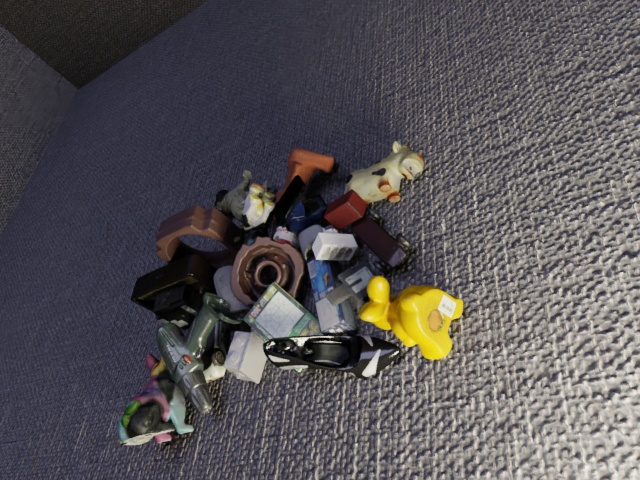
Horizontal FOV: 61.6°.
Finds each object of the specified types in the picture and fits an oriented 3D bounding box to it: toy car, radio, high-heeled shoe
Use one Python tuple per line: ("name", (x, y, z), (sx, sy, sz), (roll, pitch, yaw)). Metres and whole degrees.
("toy car", (-0.261, 0.242, 1.290), (0.073, 0.056, 0.202), (-25, 48, 22))
("toy car", (0.127, 0.003, 1.150), (0.089, 0.053, 0.202), (-49, 36, 5))
("radio", (-0.376, 0.126, 1.432), (0.230, 0.131, 0.073), (-21, 47, 28))
("high-heeled shoe", (0.016, 0.203, 1.013), (0.249, 0.145, 0.086), (-20, 48, 31))

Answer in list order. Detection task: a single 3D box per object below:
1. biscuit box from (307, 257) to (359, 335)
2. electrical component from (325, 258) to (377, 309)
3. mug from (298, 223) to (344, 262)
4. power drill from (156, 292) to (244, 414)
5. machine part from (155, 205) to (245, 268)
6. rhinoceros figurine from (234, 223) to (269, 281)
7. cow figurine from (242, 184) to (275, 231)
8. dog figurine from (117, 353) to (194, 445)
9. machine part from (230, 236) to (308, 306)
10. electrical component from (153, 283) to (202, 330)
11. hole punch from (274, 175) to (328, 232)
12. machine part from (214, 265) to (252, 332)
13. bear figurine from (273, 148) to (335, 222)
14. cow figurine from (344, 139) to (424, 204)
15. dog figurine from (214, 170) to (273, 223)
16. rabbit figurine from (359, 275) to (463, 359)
("biscuit box", (0.024, 0.117, 1.141), (0.059, 0.062, 0.203), (-32, 42, 18))
("electrical component", (0.069, 0.098, 1.082), (0.119, 0.047, 0.075), (-36, 67, -15))
("mug", (-0.003, -0.004, 1.253), (0.109, 0.080, 0.107), (-37, 35, -1))
("power drill", (-0.260, 0.236, 1.200), (0.232, 0.086, 0.207), (41, 104, 32))
("machine part", (-0.310, 0.009, 1.414), (0.201, 0.200, 0.087), (-23, 43, 27))
("rhinoceros figurine", (-0.169, 0.035, 1.346), (0.073, 0.111, 0.190), (-5, 36, 5))
("cow figurine", (-0.163, -0.083, 1.366), (0.167, 0.068, 0.098), (-105, 39, -68))
("dog figurine", (-0.379, 0.347, 1.229), (0.108, 0.191, 0.219), (-34, 57, 25))
("machine part", (-0.117, 0.079, 1.233), (0.179, 0.056, 0.179), (-1, 84, 9))
("electrical component", (-0.361, 0.177, 1.391), (0.134, 0.114, 0.058), (-21, 45, 25))
("hole punch", (-0.047, -0.076, 1.278), (0.115, 0.092, 0.142), (-52, 27, 13))
("machine part", (-0.210, 0.141, 1.314), (0.079, 0.079, 0.243), (-39, 41, 10))
("bear figurine", (-0.046, -0.133, 1.384), (0.132, 0.120, 0.195), (14, 94, 3))
("cow figurine", (0.149, -0.149, 1.236), (0.195, 0.085, 0.127), (-20, 52, 31))
("dog figurine", (-0.230, -0.083, 1.516), (0.190, 0.121, 0.172), (-31, 37, 39))
("rabbit figurine", (0.143, 0.136, 0.974), (0.173, 0.162, 0.122), (-4, 67, 61))
